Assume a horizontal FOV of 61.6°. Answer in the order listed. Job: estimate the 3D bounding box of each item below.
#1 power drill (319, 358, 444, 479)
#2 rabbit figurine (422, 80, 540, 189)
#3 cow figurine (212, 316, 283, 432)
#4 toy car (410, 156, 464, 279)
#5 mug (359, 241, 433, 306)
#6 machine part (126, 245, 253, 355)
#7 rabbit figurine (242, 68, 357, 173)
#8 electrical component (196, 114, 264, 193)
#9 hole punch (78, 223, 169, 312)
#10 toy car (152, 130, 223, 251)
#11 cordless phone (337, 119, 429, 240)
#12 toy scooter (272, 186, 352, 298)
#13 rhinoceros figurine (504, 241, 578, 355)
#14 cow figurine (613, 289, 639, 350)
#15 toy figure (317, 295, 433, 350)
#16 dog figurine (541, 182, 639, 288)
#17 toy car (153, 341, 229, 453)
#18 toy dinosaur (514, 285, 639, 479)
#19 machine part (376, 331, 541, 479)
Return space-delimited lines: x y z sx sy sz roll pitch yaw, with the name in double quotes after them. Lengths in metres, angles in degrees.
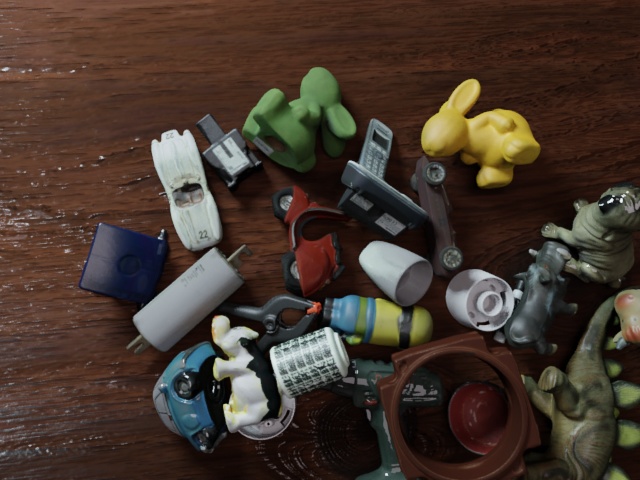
0.082 0.293 0.858 0.232 0.086 0.207 -2 79 -2 "power drill"
0.245 -0.175 0.869 0.173 0.122 0.162 -1 73 -13 "rabbit figurine"
-0.110 0.190 0.803 0.098 0.068 0.167 -10 82 -14 "cow figurine"
0.193 -0.037 0.879 0.053 0.089 0.202 -9 85 -3 "toy car"
0.122 0.050 0.867 0.081 0.109 0.107 -53 48 0 "mug"
-0.205 0.093 0.848 0.243 0.079 0.079 -41 89 -5 "machine part"
-0.015 -0.204 0.868 0.159 0.121 0.170 37 70 -4 "rabbit figurine"
-0.156 -0.146 0.885 0.075 0.048 0.119 -41 89 -6 "electrical component"
-0.307 0.037 0.843 0.116 0.092 0.142 15 81 -6 "hole punch"
-0.215 -0.082 0.872 0.073 0.056 0.201 -18 88 -5 "toy car"
0.112 -0.107 0.880 0.146 0.089 0.184 32 49 -17 "cordless phone"
-0.002 -0.003 0.873 0.135 0.075 0.184 -8 82 -5 "toy scooter"
0.353 0.093 0.868 0.112 0.073 0.190 38 72 -24 "rhinoceros figurine"
0.539 0.146 0.850 0.195 0.085 0.127 39 56 -14 "cow figurine"
0.089 0.133 0.859 0.180 0.089 0.082 12 93 -5 "toy figure"
0.466 0.003 0.843 0.172 0.190 0.121 43 85 -1 "dog figurine"
-0.201 0.244 0.834 0.103 0.109 0.161 -11 98 19 "toy car"
0.420 0.274 0.867 0.198 0.105 0.471 21 80 -10 "toy dinosaur"
0.195 0.245 0.773 0.202 0.087 0.201 -16 82 5 "machine part"
